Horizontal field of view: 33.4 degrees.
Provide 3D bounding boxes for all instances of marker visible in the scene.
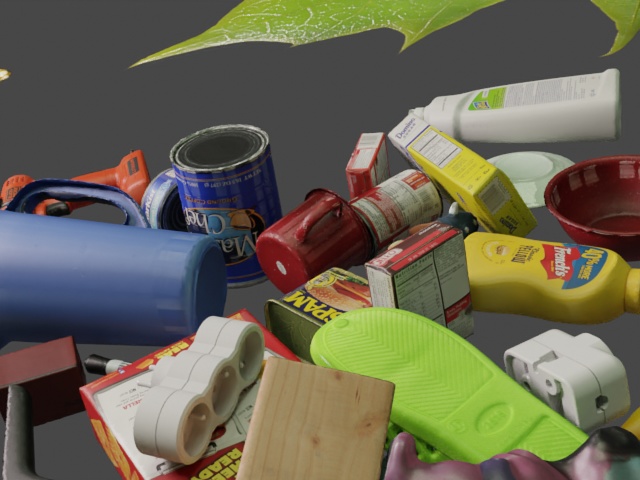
[{"bbox_3d":[-0.168,0.124,0.987,0.121,0.020,0.020,8,35,26],"label":"marker"}]

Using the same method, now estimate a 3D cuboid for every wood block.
[{"bbox_3d":[-0.016,0.191,0.687,0.090,0.091,0.206,12,54,2],"label":"wood block"}]

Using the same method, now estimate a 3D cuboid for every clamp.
[{"bbox_3d":[-0.240,0.203,0.833,0.210,0.036,0.164,22,52,30],"label":"clamp"}]

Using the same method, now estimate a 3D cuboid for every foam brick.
[{"bbox_3d":[-0.253,0.131,0.968,0.078,0.053,0.051,-15,31,-11],"label":"foam brick"}]

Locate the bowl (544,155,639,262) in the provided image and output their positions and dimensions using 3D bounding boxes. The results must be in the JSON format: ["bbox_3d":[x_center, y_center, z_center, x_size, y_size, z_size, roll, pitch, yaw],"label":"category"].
[{"bbox_3d":[0.306,-0.025,1.065,0.162,0.055,0.162,-7,31,4],"label":"bowl"}]

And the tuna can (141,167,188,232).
[{"bbox_3d":[-0.154,-0.036,1.180,0.034,0.086,0.086,24,45,39],"label":"tuna can"}]

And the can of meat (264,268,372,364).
[{"bbox_3d":[0.014,0.074,0.984,0.083,0.057,0.102,-29,36,-34],"label":"can of meat"}]

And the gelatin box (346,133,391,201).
[{"bbox_3d":[0.055,-0.067,1.186,0.030,0.073,0.089,0,33,17],"label":"gelatin box"}]

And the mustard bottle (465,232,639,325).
[{"bbox_3d":[0.221,0.038,0.983,0.192,0.058,0.096,8,31,26],"label":"mustard bottle"}]

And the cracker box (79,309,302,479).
[{"bbox_3d":[-0.075,0.159,0.855,0.164,0.072,0.214,-25,35,-22],"label":"cracker box"}]

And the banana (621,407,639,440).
[{"bbox_3d":[0.303,0.109,0.870,0.070,0.037,0.197,-10,23,39],"label":"banana"}]

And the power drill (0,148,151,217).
[{"bbox_3d":[-0.288,-0.040,1.252,0.187,0.057,0.184,-13,31,-6],"label":"power drill"}]

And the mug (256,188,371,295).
[{"bbox_3d":[-0.007,0.001,1.058,0.093,0.117,0.081,44,59,14],"label":"mug"}]

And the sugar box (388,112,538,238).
[{"bbox_3d":[0.148,-0.066,1.136,0.048,0.093,0.176,-44,36,-4],"label":"sugar box"}]

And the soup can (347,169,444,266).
[{"bbox_3d":[0.071,-0.025,1.118,0.102,0.068,0.069,-30,37,-30],"label":"soup can"}]

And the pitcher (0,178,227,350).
[{"bbox_3d":[-0.217,0.032,1.041,0.243,0.149,0.145,3,22,14],"label":"pitcher"}]

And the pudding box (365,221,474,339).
[{"bbox_3d":[0.090,0.052,0.942,0.089,0.113,0.039,-29,31,-30],"label":"pudding box"}]

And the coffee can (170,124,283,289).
[{"bbox_3d":[-0.091,-0.035,1.109,0.103,0.140,0.103,-7,31,4],"label":"coffee can"}]

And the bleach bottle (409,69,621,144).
[{"bbox_3d":[0.234,-0.156,1.295,0.251,0.068,0.102,-1,31,18],"label":"bleach bottle"}]
